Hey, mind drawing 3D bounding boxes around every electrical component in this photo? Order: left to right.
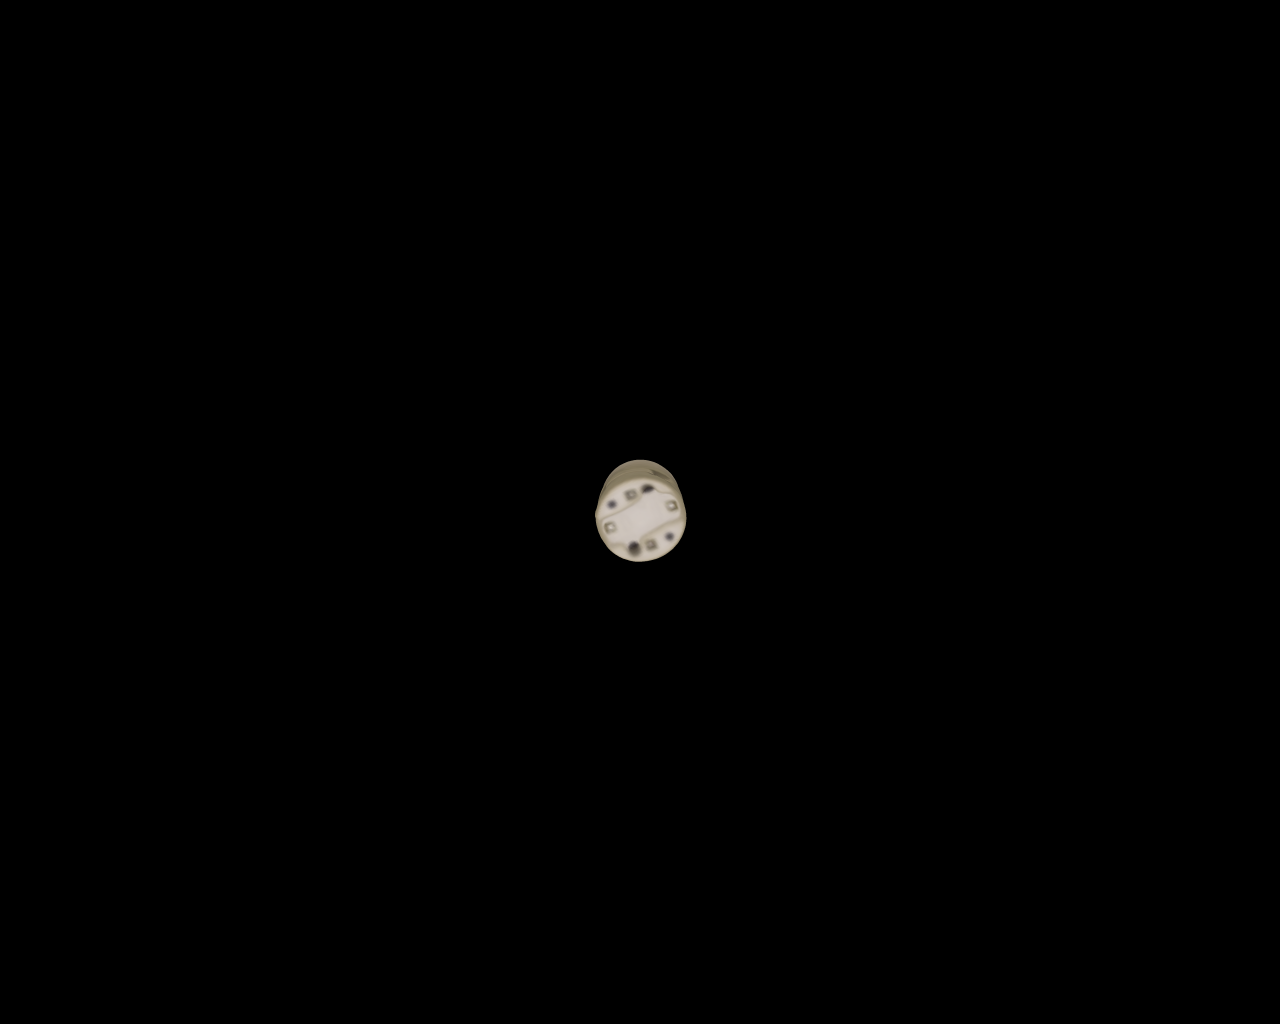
[{"bbox_3d":[0.001,-0.003,0.650,0.055,0.055,0.047,0,20,0],"label":"electrical component"}]
